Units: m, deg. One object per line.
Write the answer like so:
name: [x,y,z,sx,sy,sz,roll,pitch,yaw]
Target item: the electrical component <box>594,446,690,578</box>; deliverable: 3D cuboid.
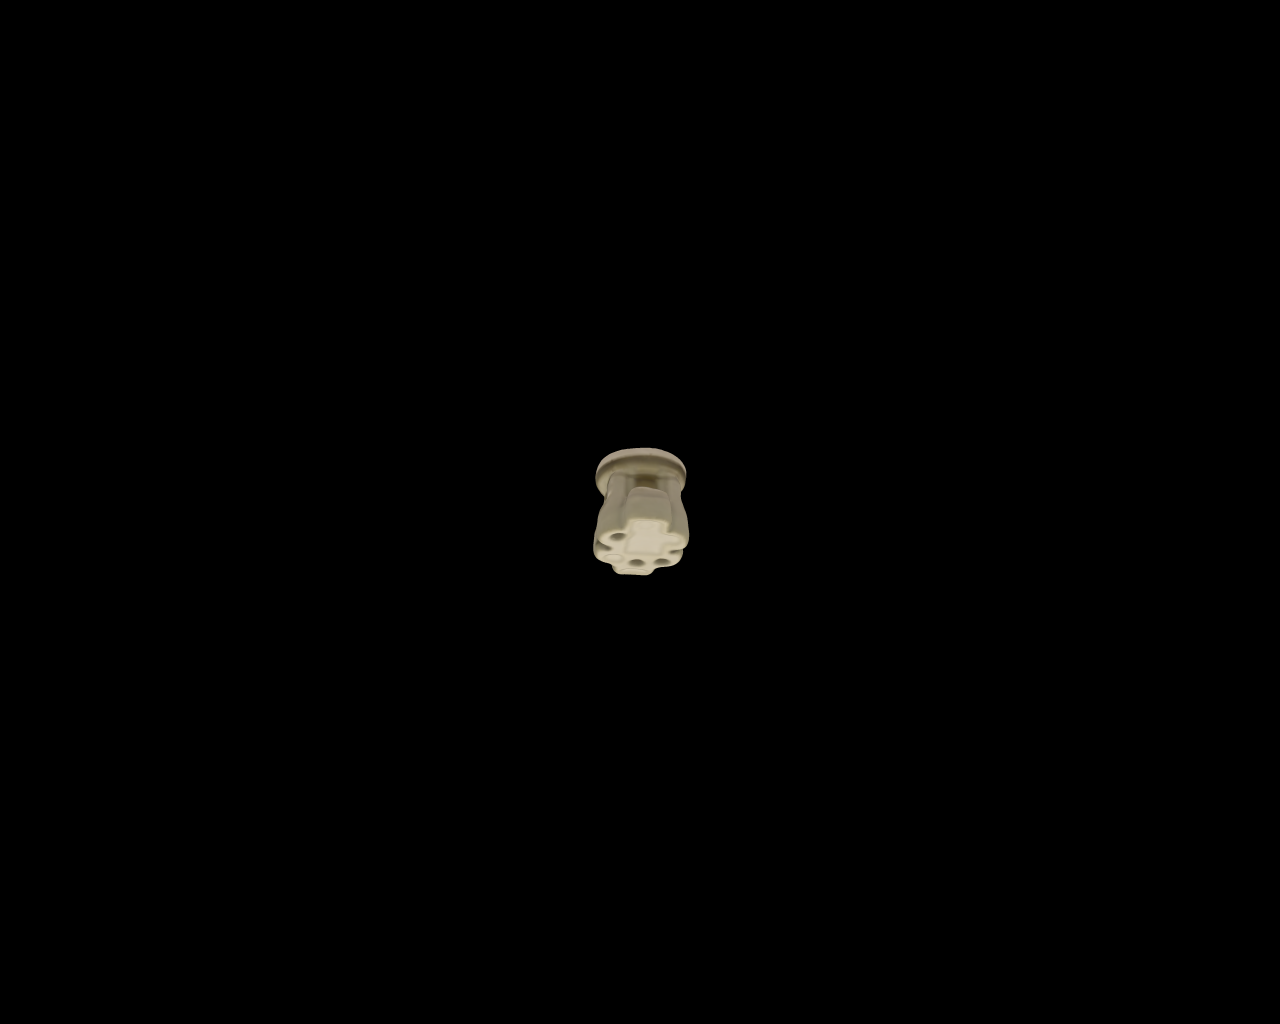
electrical component: [0.001,-0.003,0.650,0.058,0.057,0.078,4,-29,-6]
